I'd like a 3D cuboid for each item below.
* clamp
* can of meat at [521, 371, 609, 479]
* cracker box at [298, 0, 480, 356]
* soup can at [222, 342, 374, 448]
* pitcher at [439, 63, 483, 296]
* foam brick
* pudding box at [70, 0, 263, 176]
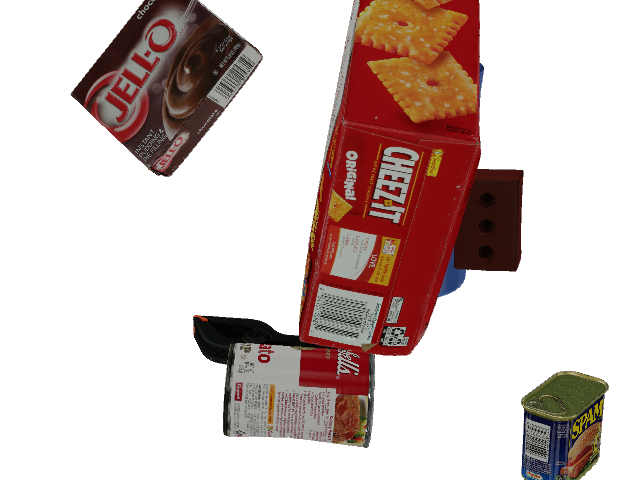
[{"bbox_3d":[-0.075,0.128,1.226,0.210,0.036,0.164,13,21,30],"label":"clamp"},{"bbox_3d":[0.239,0.188,1.051,0.058,0.084,0.101,14,23,36],"label":"can of meat"},{"bbox_3d":[0.042,-0.068,0.593,0.072,0.213,0.164,10,-43,-1],"label":"cracker box"},{"bbox_3d":[-0.015,0.109,0.754,0.102,0.068,0.068,4,0,0],"label":"soup can"},{"bbox_3d":[0.104,-0.071,1.112,0.149,0.243,0.145,-8,23,-14],"label":"pitcher"},{"bbox_3d":[0.139,-0.017,0.883,0.053,0.078,0.051,2,15,14],"label":"foam brick"},{"bbox_3d":[-0.109,-0.116,0.754,0.090,0.113,0.039,42,4,21],"label":"pudding box"}]
